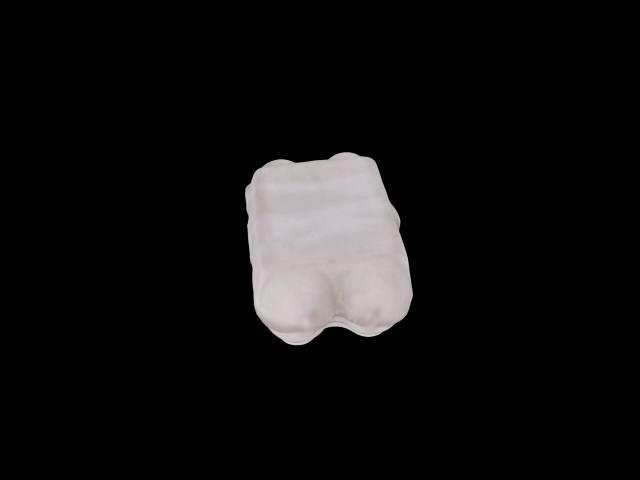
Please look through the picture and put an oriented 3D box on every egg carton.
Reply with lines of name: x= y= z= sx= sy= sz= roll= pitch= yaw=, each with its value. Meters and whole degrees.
egg carton: x=0.004 y=0.001 z=0.400 sx=0.107 sy=0.069 sz=0.150 roll=-7 pitch=47 yaw=-6
